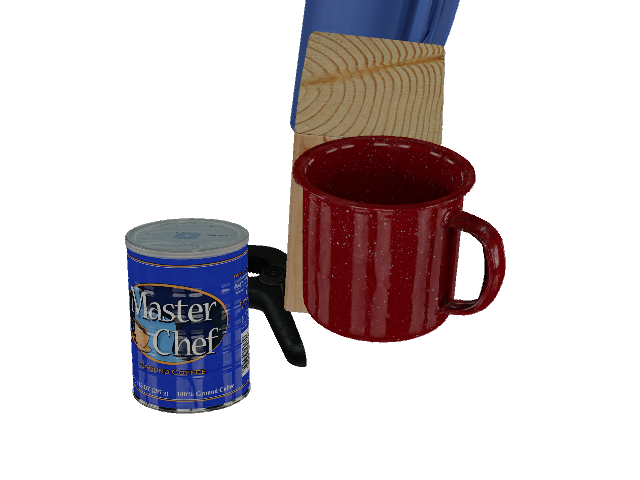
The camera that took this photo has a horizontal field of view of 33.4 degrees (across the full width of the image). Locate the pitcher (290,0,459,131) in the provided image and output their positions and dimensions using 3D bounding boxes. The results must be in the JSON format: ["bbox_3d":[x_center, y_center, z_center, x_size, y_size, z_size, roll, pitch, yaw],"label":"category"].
[{"bbox_3d":[0.050,-0.207,1.000,0.145,0.243,0.149,11,17,2],"label":"pitcher"}]

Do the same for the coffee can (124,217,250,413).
[{"bbox_3d":[-0.111,0.061,0.904,0.103,0.140,0.103,0,16,0],"label":"coffee can"}]

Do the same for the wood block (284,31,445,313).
[{"bbox_3d":[0.026,-0.036,0.746,0.091,0.090,0.206,7,-36,1],"label":"wood block"}]

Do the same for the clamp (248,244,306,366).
[{"bbox_3d":[-0.048,0.053,1.094,0.210,0.036,0.164,19,36,26],"label":"clamp"}]

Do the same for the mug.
[{"bbox_3d":[0.042,0.003,0.552,0.117,0.081,0.093,17,31,29],"label":"mug"}]
